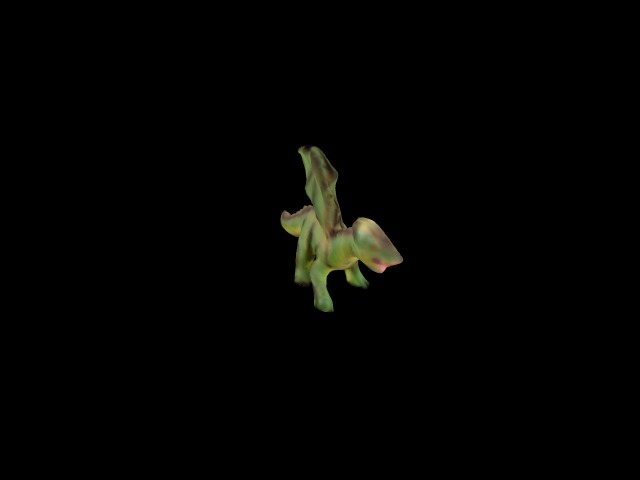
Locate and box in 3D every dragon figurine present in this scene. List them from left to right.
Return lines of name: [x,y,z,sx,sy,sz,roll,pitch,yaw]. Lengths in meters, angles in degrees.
dragon figurine: [0.003,-0.043,0.850,0.123,0.237,0.417,-14,34,-23]
